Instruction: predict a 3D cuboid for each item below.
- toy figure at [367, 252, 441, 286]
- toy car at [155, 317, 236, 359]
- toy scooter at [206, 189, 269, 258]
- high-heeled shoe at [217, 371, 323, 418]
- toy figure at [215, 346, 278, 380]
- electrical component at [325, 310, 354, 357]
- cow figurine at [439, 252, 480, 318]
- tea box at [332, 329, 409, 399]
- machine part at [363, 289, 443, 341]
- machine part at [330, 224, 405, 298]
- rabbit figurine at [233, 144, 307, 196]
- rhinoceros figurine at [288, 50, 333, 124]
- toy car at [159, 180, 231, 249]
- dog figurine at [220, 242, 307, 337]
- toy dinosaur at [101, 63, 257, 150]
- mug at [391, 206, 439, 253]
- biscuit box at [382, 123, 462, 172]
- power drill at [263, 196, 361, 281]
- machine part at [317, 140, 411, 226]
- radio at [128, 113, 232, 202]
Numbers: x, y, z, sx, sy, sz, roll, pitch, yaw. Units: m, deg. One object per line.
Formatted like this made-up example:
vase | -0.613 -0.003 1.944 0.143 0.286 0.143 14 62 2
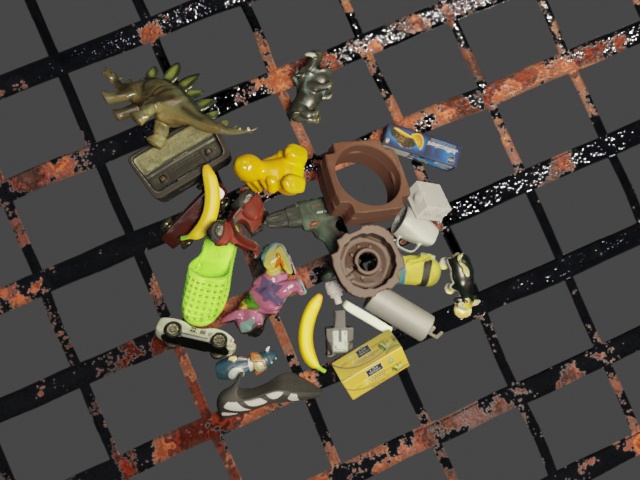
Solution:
toy figure | 0.215 0.078 1.361 0.180 0.082 0.089 -6 98 -8
toy car | -0.305 0.241 1.323 0.202 0.073 0.056 14 50 -3
toy scooter | -0.182 -0.032 1.327 0.135 0.075 0.184 42 56 -9
high-heeled shoe | -0.127 0.402 1.335 0.249 0.086 0.145 16 110 -12
toy figure | -0.180 0.310 1.337 0.155 0.064 0.058 -12 60 -1
electrical component | 0.047 0.235 1.358 0.075 0.048 0.119 -5 87 -4
cow figurine | 0.363 0.115 1.358 0.068 0.098 0.167 -13 88 -10
tea box | 0.126 0.307 1.327 0.170 0.098 0.068 -31 45 -2
machine part | 0.198 0.182 1.355 0.243 0.079 0.079 31 86 -2
machine part | 0.112 0.053 1.290 0.179 0.056 0.179 1 80 -5
rabbit figurine | -0.132 -0.173 1.315 0.173 0.162 0.121 4 88 -25
rhinoceros figurine | -0.023 -0.390 1.379 0.112 0.073 0.190 18 88 8
toy car | -0.315 -0.065 1.350 0.089 0.053 0.202 43 87 -21
dog figurine | -0.153 0.129 1.325 0.219 0.108 0.191 -27 90 -2
toy dinosaur | -0.360 -0.324 1.287 0.472 0.105 0.198 34 71 23
mug | 0.242 -0.018 1.364 0.107 0.081 0.109 25 69 -9
biscuit box | 0.259 -0.239 1.388 0.203 0.059 0.062 17 86 -2
power drill | -0.003 -0.004 1.349 0.232 0.086 0.207 -22 83 -14
machine part | 0.105 -0.141 1.324 0.201 0.087 0.201 -8 67 -22
radio | -0.343 -0.201 1.345 0.230 0.073 0.131 -32 89 -3
